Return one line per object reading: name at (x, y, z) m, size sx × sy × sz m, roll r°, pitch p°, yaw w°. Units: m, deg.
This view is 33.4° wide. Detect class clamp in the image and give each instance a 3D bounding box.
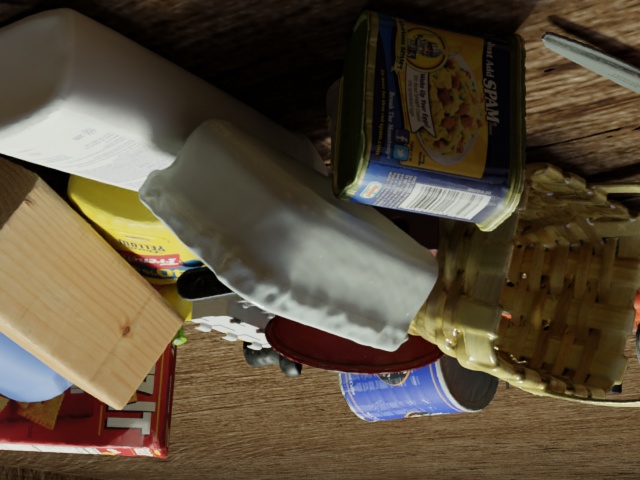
clamp at (-0.009, 0.105, 1.118) m, size 0.164 × 0.036 × 0.210 m, roll -17°, pitch -177°, yaw -28°
clamp at (-0.012, 0.015, 0.762) m, size 0.171 × 0.039 × 0.120 m, roll -3°, pitch 165°, yaw -14°

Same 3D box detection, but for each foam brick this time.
foam brick at (0.050, -0.022, 0.699) m, size 0.053 × 0.078 × 0.051 m, roll 3°, pitch 164°, yaw -1°

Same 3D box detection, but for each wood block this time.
wood block at (-0.197, 0.031, 0.767) m, size 0.090 × 0.090 × 0.206 m, roll 24°, pitch 161°, yaw 33°

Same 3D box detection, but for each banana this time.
banana at (-0.113, 0.072, 1.024) m, size 0.037 × 0.069 × 0.197 m, roll -31°, pitch 167°, yaw 16°

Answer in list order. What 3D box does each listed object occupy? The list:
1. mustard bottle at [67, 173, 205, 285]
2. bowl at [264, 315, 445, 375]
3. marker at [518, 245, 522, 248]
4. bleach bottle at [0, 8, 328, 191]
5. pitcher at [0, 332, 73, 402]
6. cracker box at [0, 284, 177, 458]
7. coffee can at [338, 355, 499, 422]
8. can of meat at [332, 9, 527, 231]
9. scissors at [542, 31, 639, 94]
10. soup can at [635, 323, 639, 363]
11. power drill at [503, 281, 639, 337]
mustard bottle at (-0.124, -0.008, 0.793) m, size 0.096 × 0.058 × 0.192 m, roll 9°, pitch 162°, yaw 0°
bowl at (0.033, 0.058, 0.913) m, size 0.162 × 0.055 × 0.162 m, roll 2°, pitch -162°, yaw -1°
marker at (0.129, 0.009, 0.879) m, size 0.121 × 0.020 × 0.020 m, roll 5°, pitch 162°, yaw -7°
bleach bottle at (-0.084, -0.056, 0.642) m, size 0.103 × 0.068 × 0.250 m, roll -11°, pitch 160°, yaw 36°
pitcher at (-0.296, 0.036, 0.867) m, size 0.149 × 0.145 × 0.242 m, roll -16°, pitch 154°, yaw 15°
cracker box at (-0.250, 0.122, 1.036) m, size 0.213 × 0.164 × 0.072 m, roll 3°, pitch 164°, yaw -2°
coffee can at (0.104, 0.137, 1.136) m, size 0.141 × 0.103 × 0.102 m, roll -15°, pitch 155°, yaw 42°
can of meat at (0.055, -0.062, 0.543) m, size 0.083 × 0.102 × 0.057 m, roll 9°, pitch 159°, yaw -13°
scissors at (0.190, -0.077, 0.616) m, size 0.201 × 0.016 × 0.096 m, roll 9°, pitch 161°, yaw -20°
soup can at (0.303, 0.076, 0.816) m, size 0.068 × 0.068 × 0.102 m, roll 12°, pitch 161°, yaw -28°
power drill at (0.216, 0.059, 0.965) m, size 0.188 × 0.057 × 0.184 m, roll -6°, pitch 163°, yaw 17°
